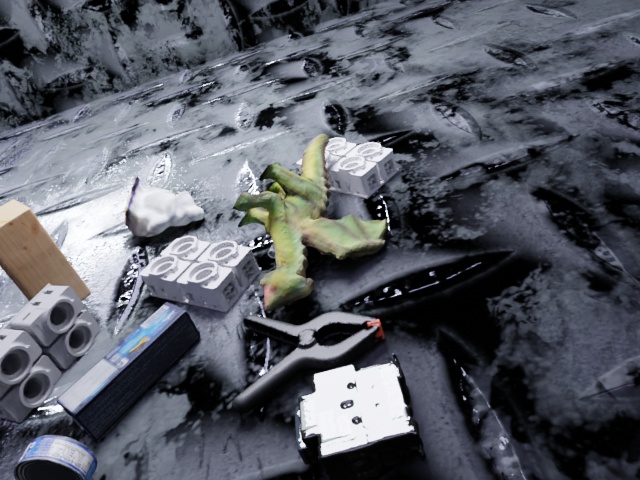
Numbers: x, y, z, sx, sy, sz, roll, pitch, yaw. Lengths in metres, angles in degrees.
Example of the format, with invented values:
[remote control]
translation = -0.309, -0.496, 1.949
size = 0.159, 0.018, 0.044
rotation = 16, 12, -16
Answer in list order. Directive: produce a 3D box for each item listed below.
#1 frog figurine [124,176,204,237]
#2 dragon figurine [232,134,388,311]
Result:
[frog figurine]
translation = -0.335, -0.059, 1.118
size = 0.159, 0.121, 0.140
rotation = 14, 20, -14
[dragon figurine]
translation = 0.003, -0.045, 0.889
size = 0.244, 0.119, 0.418
rotation = 29, 50, 12
